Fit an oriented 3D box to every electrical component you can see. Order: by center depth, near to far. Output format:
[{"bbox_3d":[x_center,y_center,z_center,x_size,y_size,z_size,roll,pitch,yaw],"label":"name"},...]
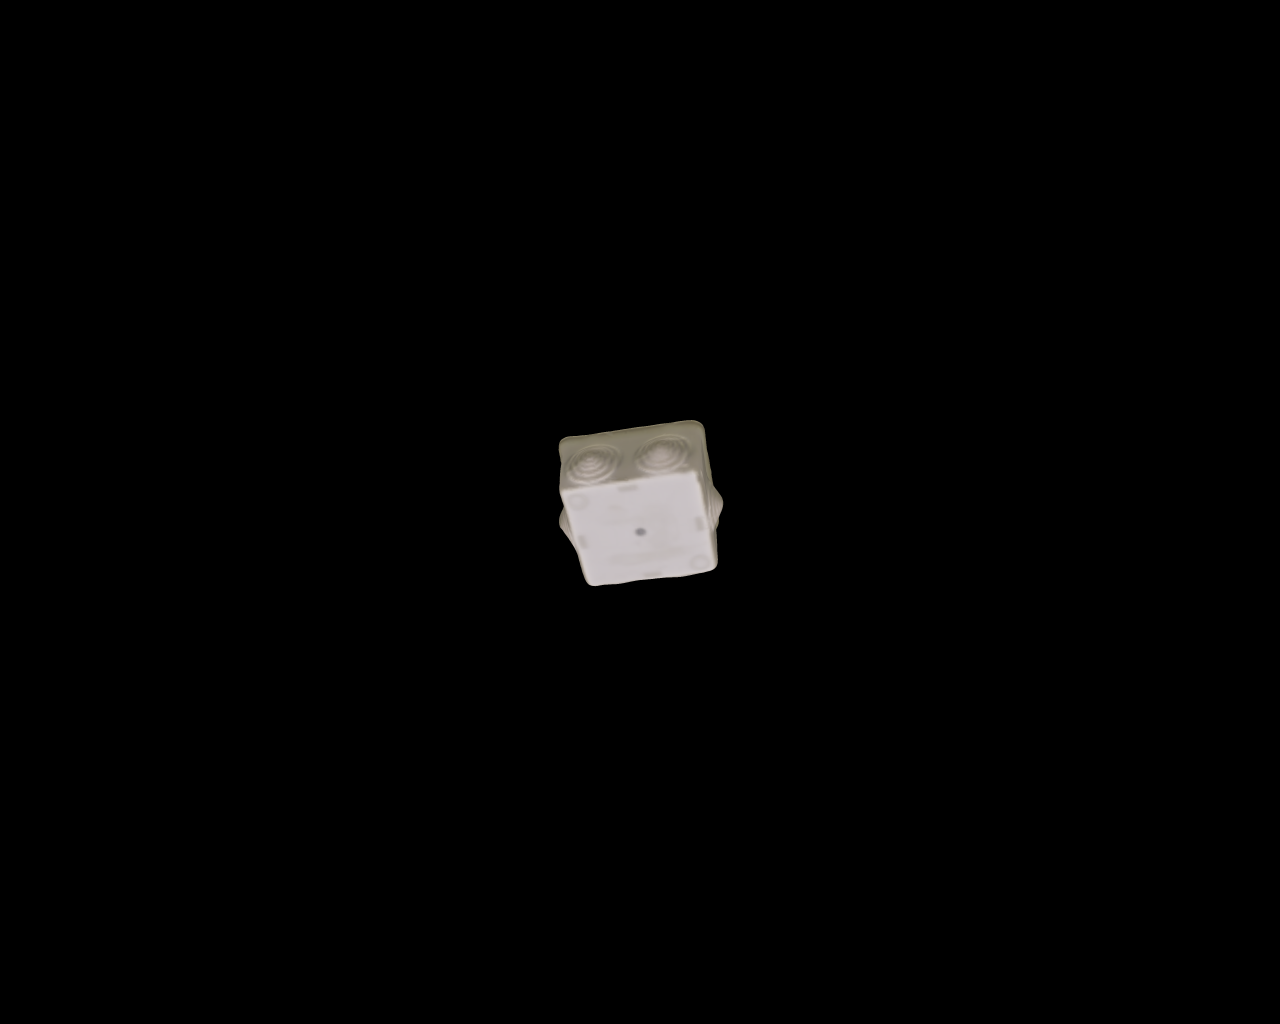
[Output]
[{"bbox_3d":[0.001,-0.003,0.650,0.100,0.099,0.048,-7,40,6],"label":"electrical component"}]
